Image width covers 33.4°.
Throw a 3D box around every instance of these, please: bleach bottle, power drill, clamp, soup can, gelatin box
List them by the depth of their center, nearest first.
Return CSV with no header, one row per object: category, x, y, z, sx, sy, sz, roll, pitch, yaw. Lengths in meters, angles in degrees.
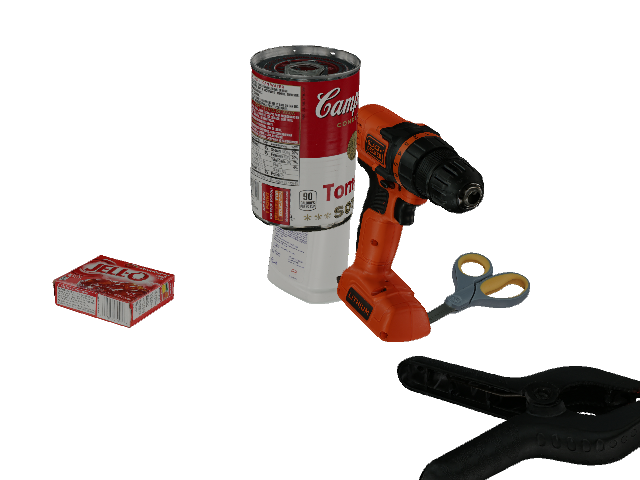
clamp,0.131,0.115,0.660,0.171,0.039,0.120,-1,37,7
soup can,-0.011,-0.064,0.672,0.068,0.102,0.068,1,25,-1
power drill,0.073,-0.009,0.932,0.057,0.188,0.185,-4,26,-25
gelatin box,-0.194,0.046,1.006,0.089,0.030,0.073,14,24,23
bleach bottle,-0.003,-0.062,1.201,0.067,0.251,0.103,-8,23,-40

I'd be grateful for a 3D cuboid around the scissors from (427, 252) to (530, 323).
scissors,0.139,0.056,1.157,0.201,0.016,0.096,-10,40,-30
